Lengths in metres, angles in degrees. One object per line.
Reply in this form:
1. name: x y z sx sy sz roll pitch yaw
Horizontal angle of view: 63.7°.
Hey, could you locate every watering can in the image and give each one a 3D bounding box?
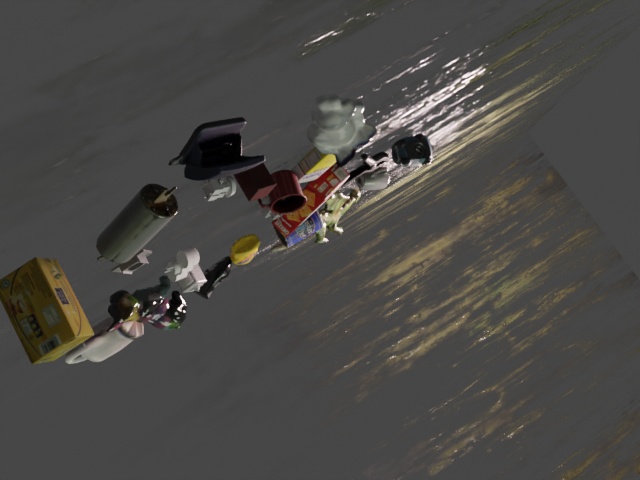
1. watering can: -0.662 0.310 1.633 0.225 0.104 0.346 -33 175 -2

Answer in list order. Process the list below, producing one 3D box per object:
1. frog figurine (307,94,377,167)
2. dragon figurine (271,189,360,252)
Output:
1. frog figurine: 0.028 -0.250 1.079 0.136 0.126 0.157 -28 137 23
2. dragon figurine: 0.006 -0.095 1.887 0.415 0.123 0.237 -28 152 -40
